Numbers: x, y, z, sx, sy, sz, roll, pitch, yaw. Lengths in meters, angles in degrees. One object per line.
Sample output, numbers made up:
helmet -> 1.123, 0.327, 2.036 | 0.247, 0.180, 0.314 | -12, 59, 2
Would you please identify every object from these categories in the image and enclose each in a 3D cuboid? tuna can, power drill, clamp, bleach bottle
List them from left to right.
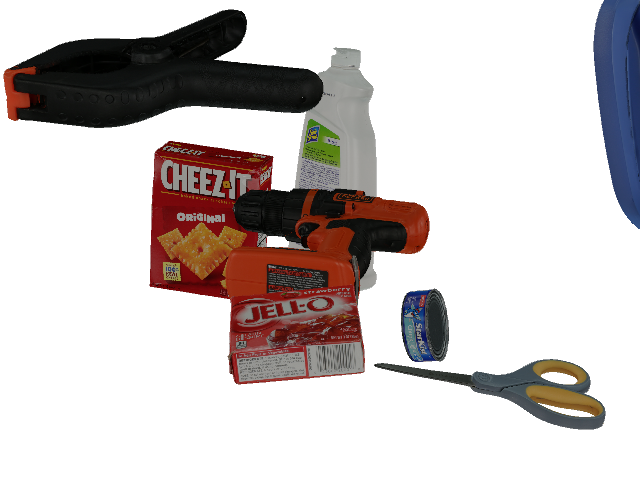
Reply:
clamp -> -0.095, -0.100, 0.615 | 0.171, 0.039, 0.120 | -5, 27, -18
power drill -> -0.013, 0.002, 0.912 | 0.185, 0.057, 0.187 | 5, 23, 17
bleach bottle -> 0.022, -0.078, 1.144 | 0.103, 0.251, 0.067 | 18, 19, 38
tuna can -> 0.124, 0.101, 1.261 | 0.034, 0.086, 0.086 | -6, -2, 23

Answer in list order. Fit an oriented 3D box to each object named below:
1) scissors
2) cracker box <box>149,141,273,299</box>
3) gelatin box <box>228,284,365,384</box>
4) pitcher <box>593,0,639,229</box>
scissors -> 0.157, 0.120, 0.958 | 0.202, 0.016, 0.096 | 17, 29, 16
cracker box -> -0.163, -0.026, 1.568 | 0.164, 0.214, 0.072 | 9, 21, 10
gelatin box -> -0.017, 0.062, 0.725 | 0.089, 0.030, 0.073 | -5, 27, -1
pitcher -> 0.231, -0.055, 0.594 | 0.149, 0.243, 0.145 | -6, 22, 13
